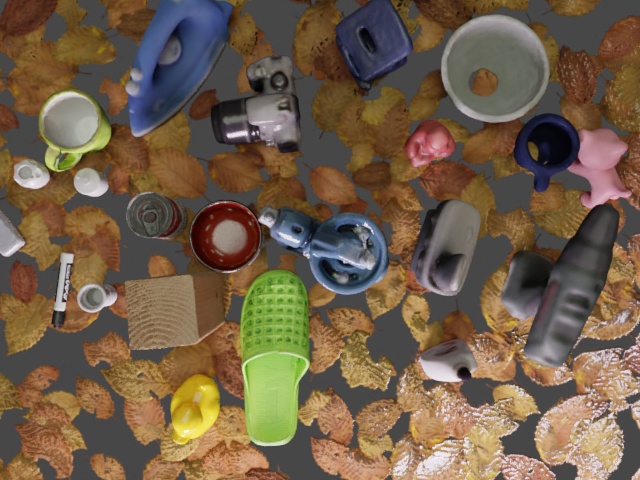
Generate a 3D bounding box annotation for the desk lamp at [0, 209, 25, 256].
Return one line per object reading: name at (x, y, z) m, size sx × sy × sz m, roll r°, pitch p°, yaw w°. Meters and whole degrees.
desk lamp at (-0.570, -0.049, 0.824) m, size 0.118 × 0.213 × 0.203 m, roll -41°, pitch 89°, yaw -1°

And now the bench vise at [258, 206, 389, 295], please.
bench vise at (0.006, 0.015, 0.824) m, size 0.207 × 0.219 × 0.121 m, roll 7°, pitch 88°, yaw 0°

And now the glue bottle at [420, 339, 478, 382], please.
glue bottle at (0.197, 0.184, 0.845) m, size 0.078 × 0.173 × 0.037 m, roll -26°, pitch 89°, yaw -1°

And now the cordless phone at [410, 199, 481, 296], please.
cordless phone at (0.200, 0.011, 0.843) m, size 0.094 × 0.185 × 0.148 m, roll 14°, pitch 88°, yaw 0°

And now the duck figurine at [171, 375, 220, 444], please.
duck figurine at (-0.198, 0.264, 0.883) m, size 0.077 × 0.086 × 0.105 m, roll 20°, pitch 88°, yaw 0°

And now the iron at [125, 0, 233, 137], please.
iron at (-0.237, -0.283, 0.869) m, size 0.118 × 0.141 × 0.258 m, roll 28°, pitch 89°, yaw 1°

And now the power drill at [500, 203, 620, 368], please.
power drill at (0.339, 0.063, 0.831) m, size 0.075 × 0.208 × 0.230 m, roll 17°, pitch 88°, yaw 0°

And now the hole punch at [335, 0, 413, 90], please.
hole punch at (0.083, -0.308, 0.897) m, size 0.101 × 0.091 × 0.109 m, roll -28°, pitch 89°, yaw -1°

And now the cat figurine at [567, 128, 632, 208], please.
cat figurine at (0.436, -0.117, 0.882) m, size 0.067 × 0.117 × 0.128 m, roll -28°, pitch 89°, yaw -1°

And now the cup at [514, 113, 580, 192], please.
cup at (0.340, -0.129, 0.893) m, size 0.091 × 0.095 × 0.118 m, roll 8°, pitch 88°, yaw 0°

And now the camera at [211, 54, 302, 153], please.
camera at (-0.100, -0.207, 0.888) m, size 0.137 × 0.101 × 0.143 m, roll -8°, pitch 89°, yaw 0°

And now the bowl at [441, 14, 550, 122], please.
bowl at (0.267, -0.261, 0.905) m, size 0.167 × 0.074 × 0.167 m, roll 0°, pitch 89°, yaw 0°

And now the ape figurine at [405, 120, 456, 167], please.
ape figurine at (0.176, -0.154, 0.893) m, size 0.078 × 0.092 × 0.076 m, roll 15°, pitch 88°, yaw 0°
